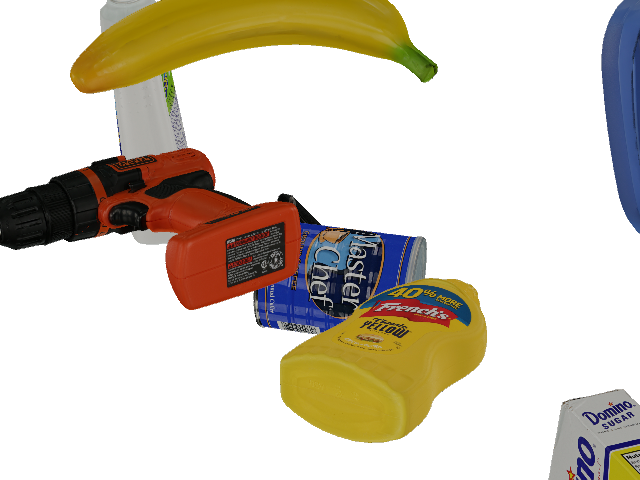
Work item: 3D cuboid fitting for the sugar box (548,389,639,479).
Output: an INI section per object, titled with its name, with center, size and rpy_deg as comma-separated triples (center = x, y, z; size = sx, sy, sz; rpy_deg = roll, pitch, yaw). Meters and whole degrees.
[sugar box]
center = 0.170, 0.158, 0.503
size = 0.048, 0.093, 0.176
rpy_deg = -9, 28, -21

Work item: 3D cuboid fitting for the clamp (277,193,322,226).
[clamp]
center = 0.003, 0.025, 1.187
size = 0.210, 0.036, 0.164
rpy_deg = 27, 36, 18

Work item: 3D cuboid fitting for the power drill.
[power drill]
center = -0.119, -0.013, 0.756
size = 0.184, 0.057, 0.188
rpy_deg = -20, 31, -35

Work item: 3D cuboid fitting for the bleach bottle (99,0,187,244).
[bleach bottle]
center = -0.155, -0.122, 0.952
size = 0.068, 0.251, 0.102
rpy_deg = -6, 37, -3

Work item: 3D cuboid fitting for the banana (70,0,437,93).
[banana]
center = -0.037, -0.114, 0.582
size = 0.197, 0.069, 0.037
rpy_deg = -5, -44, -10

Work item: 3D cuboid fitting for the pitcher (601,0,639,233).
[pitcher]
center = 0.239, -0.050, 0.604
size = 0.149, 0.243, 0.145
rpy_deg = -4, 22, 15

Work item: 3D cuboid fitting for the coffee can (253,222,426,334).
[coffee can]
center = 0.020, 0.039, 0.976
size = 0.140, 0.103, 0.102
rpy_deg = 7, 1, 12

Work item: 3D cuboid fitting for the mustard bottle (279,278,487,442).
[mustard bottle]
center = 0.061, 0.071, 0.742
size = 0.096, 0.058, 0.191
rpy_deg = 11, 24, 32
